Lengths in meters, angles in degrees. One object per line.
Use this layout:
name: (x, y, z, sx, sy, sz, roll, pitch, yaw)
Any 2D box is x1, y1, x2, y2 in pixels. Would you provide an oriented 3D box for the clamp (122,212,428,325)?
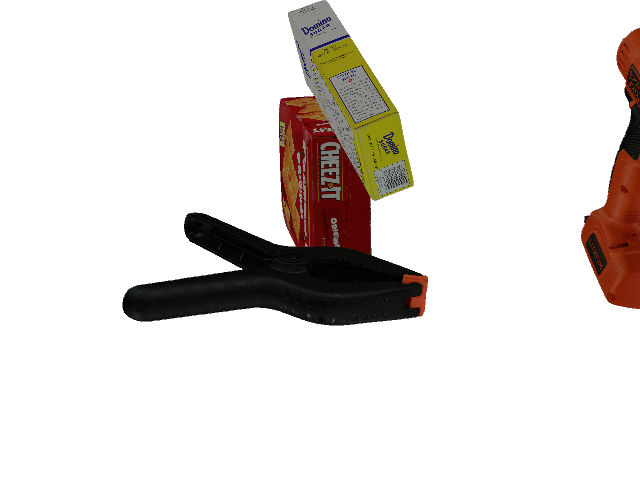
clamp: (-0.027, 0.023, 0.791, 0.210, 0.036, 0.164, 5, 24, 1)

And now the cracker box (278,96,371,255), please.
cracker box: (0.002, -0.061, 1.173, 0.072, 0.164, 0.214, -5, 18, -8)

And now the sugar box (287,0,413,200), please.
sugar box: (0.026, -0.127, 0.944, 0.048, 0.176, 0.093, -20, -41, -3)

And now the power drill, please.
power drill: (0.250, -0.043, 0.792, 0.057, 0.188, 0.184, 4, 35, -2)
